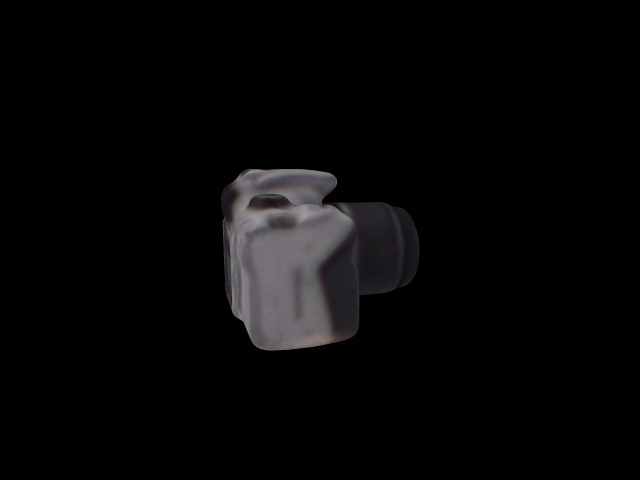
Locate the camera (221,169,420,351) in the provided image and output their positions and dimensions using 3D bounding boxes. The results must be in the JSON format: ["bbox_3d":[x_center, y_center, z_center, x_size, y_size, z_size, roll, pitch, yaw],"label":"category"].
[{"bbox_3d":[0.004,0.001,0.400,0.137,0.101,0.143,-3,11,-16],"label":"camera"}]
